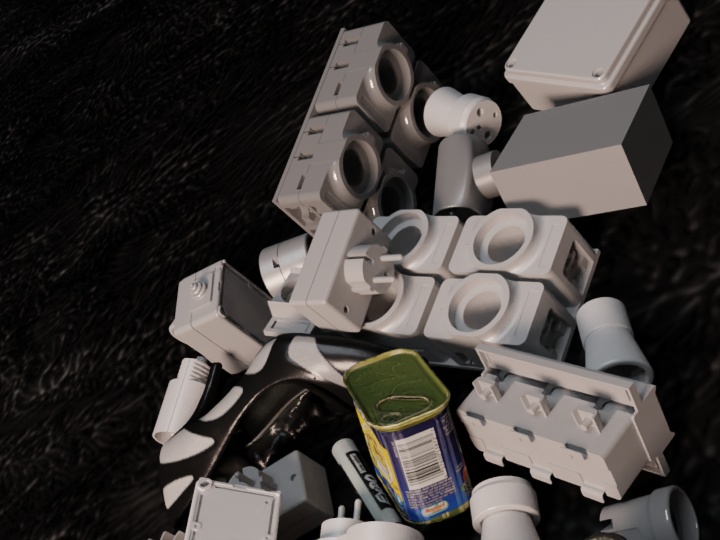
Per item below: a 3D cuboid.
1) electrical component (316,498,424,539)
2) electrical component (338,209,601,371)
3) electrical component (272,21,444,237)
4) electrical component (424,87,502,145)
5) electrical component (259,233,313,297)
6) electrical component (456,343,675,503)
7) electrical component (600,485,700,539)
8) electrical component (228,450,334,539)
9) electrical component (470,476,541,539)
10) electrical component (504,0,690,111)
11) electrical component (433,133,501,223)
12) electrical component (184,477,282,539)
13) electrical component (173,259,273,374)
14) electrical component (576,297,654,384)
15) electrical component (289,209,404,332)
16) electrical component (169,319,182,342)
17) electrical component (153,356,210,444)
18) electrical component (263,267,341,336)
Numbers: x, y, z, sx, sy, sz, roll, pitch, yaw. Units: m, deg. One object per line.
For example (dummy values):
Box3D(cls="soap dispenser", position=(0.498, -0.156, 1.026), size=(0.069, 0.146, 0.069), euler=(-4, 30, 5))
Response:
Box3D(cls="electrical component", position=(-0.010, 0.194, 0.739), size=(0.138, 0.052, 0.073), euler=(-32, 40, 42))
Box3D(cls="electrical component", position=(0.073, 0.014, 0.819), size=(0.186, 0.060, 0.105), euler=(2, 61, 43))
Box3D(cls="electrical component", position=(0.008, -0.111, 0.941), size=(0.060, 0.105, 0.186), euler=(-3, 57, 40))
Box3D(cls="electrical component", position=(0.089, -0.132, 0.932), size=(0.055, 0.045, 0.045), euler=(27, 79, 49))
Box3D(cls="electrical component", position=(-0.054, -0.002, 0.952), size=(0.047, 0.055, 0.055), euler=(-23, 46, 23))
Box3D(cls="electrical component", position=(0.126, 0.097, 0.684), size=(0.121, 0.078, 0.063), euler=(12, 50, 48))
Box3D(cls="electrical component", position=(0.171, 0.152, 0.638), size=(0.046, 0.040, 0.040), euler=(-23, 46, 35))
Box3D(cls="electrical component", position=(-0.077, 0.173, 0.816), size=(0.083, 0.076, 0.047), euler=(-34, 42, 17))
Box3D(cls="electrical component", position=(0.095, 0.167, 0.690), size=(0.045, 0.045, 0.055), euler=(-27, 44, 24))
Box3D(cls="electrical component", position=(0.191, -0.182, 0.870), size=(0.109, 0.056, 0.108), euler=(19, 74, 48))
Box3D(cls="electrical component", position=(0.098, -0.075, 0.879), size=(0.079, 0.043, 0.077), euler=(-17, 49, 32))
Box3D(cls="electrical component", position=(-0.094, 0.203, 0.748), size=(0.096, 0.062, 0.061), euler=(-85, 9, -49))
Box3D(cls="electrical component", position=(-0.123, 0.041, 0.946), size=(0.061, 0.096, 0.061), euler=(-25, 45, 26))
Box3D(cls="electrical component", position=(0.168, 0.051, 0.721), size=(0.044, 0.044, 0.065), euler=(-29, 39, 22))
Box3D(cls="electrical component", position=(0.000, 0.000, 0.809), size=(0.076, 0.047, 0.083), euler=(-3, 58, 41))
Box3D(cls="electrical component", position=(-0.150, 0.039, 1.012), size=(0.045, 0.045, 0.055), euler=(-7, 55, 39))
Box3D(cls="electrical component", position=(-0.151, 0.115, 0.954), size=(0.043, 0.043, 0.081), euler=(-11, 53, 36))
Box3D(cls="electrical component", position=(-0.041, 0.037, 0.892), size=(0.042, 0.063, 0.081), euler=(6, 42, 25))
